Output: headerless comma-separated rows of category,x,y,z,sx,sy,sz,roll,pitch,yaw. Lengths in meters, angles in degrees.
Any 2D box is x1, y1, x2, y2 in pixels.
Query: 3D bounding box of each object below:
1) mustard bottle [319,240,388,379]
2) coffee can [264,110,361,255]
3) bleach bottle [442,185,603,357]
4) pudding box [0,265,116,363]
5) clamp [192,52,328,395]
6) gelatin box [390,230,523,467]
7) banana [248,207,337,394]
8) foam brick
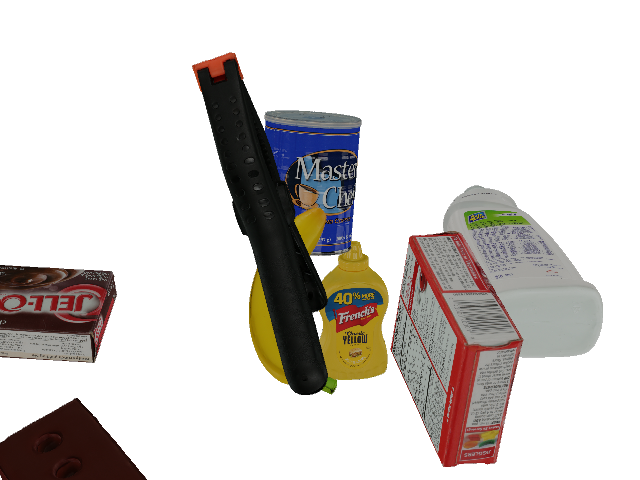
mustard bottle,0.044,0.093,1.445,0.096,0.192,0.058,-2,20,-6
coffee can,-0.012,-0.063,1.138,0.103,0.140,0.103,4,12,-1
bleach bottle,0.170,0.012,0.964,0.102,0.068,0.251,-1,26,-2
pudding box,-0.241,0.062,0.922,0.113,0.039,0.090,1,32,1
clamp,-0.034,-0.018,0.699,0.036,0.210,0.164,-18,7,4
gelatin box,0.062,0.049,0.503,0.030,0.073,0.089,-3,34,-13
banana,-0.026,0.049,0.904,0.069,0.198,0.037,5,-40,-10
foam brick,-0.119,0.128,0.528,0.052,0.051,0.078,-30,42,-25
